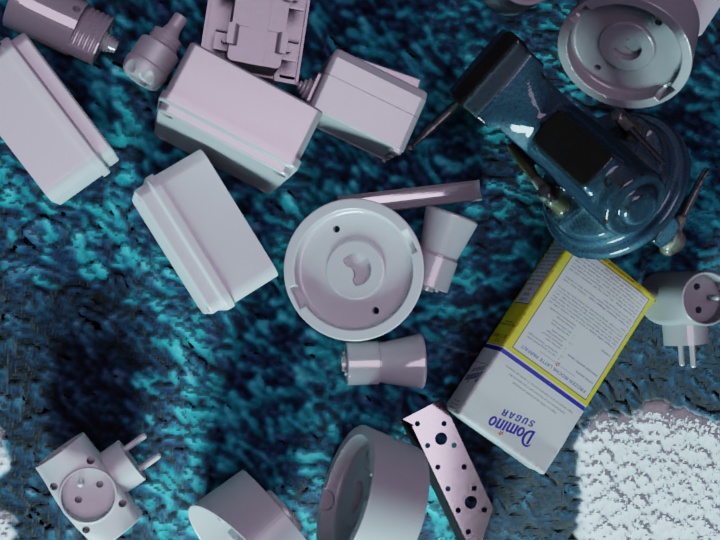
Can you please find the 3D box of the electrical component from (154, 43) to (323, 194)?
[{"bbox_3d":[-0.094,-0.110,0.804,0.109,0.109,0.056,27,81,-10],"label":"electrical component"}]

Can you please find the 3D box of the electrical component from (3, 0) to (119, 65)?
[{"bbox_3d":[-0.222,-0.186,0.812,0.081,0.043,0.043,24,85,-10],"label":"electrical component"}]

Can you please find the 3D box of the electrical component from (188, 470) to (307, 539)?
[{"bbox_3d":[-0.080,0.201,0.810,0.064,0.099,0.099,-40,97,-15],"label":"electrical component"}]

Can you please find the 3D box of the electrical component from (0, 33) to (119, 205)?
[{"bbox_3d":[-0.234,-0.110,0.791,0.057,0.078,0.113,-37,96,-7],"label":"electrical component"}]

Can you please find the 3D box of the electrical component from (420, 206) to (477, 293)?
[{"bbox_3d":[0.064,-0.014,0.869,0.044,0.044,0.065,19,90,-10],"label":"electrical component"}]

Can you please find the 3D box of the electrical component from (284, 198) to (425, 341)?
[{"bbox_3d":[0.000,0.000,0.840,0.108,0.060,0.108,0,89,10],"label":"electrical component"}]

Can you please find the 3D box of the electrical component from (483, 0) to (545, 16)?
[{"bbox_3d":[0.128,-0.238,0.881,0.055,0.047,0.055,0,89,-11],"label":"electrical component"}]

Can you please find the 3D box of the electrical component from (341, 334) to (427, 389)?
[{"bbox_3d":[0.018,0.074,0.858,0.065,0.044,0.044,-1,89,-7],"label":"electrical component"}]

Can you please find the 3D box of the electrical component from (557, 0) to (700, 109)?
[{"bbox_3d":[0.221,-0.192,0.871,0.108,0.108,0.060,37,54,-9],"label":"electrical component"}]

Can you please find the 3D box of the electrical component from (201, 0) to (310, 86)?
[{"bbox_3d":[-0.076,-0.211,0.831,0.079,0.063,0.121,9,88,-11],"label":"electrical component"}]

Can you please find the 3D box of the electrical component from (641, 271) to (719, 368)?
[{"bbox_3d":[0.269,0.041,0.890,0.044,0.077,0.079,-4,90,-12],"label":"electrical component"}]

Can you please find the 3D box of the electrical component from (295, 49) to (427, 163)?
[{"bbox_3d":[-0.003,-0.134,0.846,0.096,0.062,0.061,24,85,-10],"label":"electrical component"}]

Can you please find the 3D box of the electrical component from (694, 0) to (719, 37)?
[{"bbox_3d":[0.265,-0.252,0.908,0.100,0.048,0.099,35,83,-9],"label":"electrical component"}]

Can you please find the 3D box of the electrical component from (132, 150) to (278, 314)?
[{"bbox_3d":[-0.119,-0.026,0.813,0.057,0.078,0.113,-33,95,-13],"label":"electrical component"}]

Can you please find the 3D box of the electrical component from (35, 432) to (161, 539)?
[{"bbox_3d":[-0.189,0.155,0.813,0.079,0.044,0.077,-36,96,-10],"label":"electrical component"}]

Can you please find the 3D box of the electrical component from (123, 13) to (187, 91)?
[{"bbox_3d":[-0.155,-0.171,0.830,0.035,0.035,0.061,33,81,-9],"label":"electrical component"}]

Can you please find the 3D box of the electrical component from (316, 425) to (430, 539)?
[{"bbox_3d":[0.015,0.179,0.824,0.060,0.108,0.108,19,85,-17],"label":"electrical component"}]
